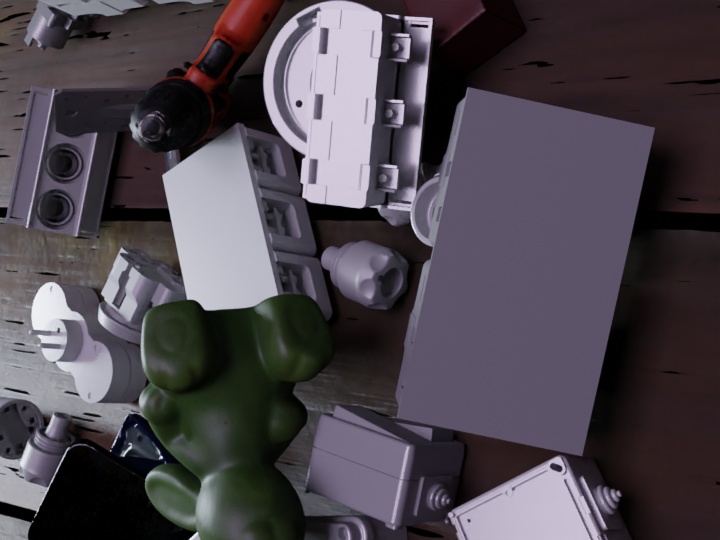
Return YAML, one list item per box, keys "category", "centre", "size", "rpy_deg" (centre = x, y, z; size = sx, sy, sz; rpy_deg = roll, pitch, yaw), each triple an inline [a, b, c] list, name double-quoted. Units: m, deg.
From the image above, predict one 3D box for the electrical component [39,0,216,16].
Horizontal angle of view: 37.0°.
- category: "electrical component"
  centre: [-0.185, -0.280, 0.907]
  size: [0.186, 0.060, 0.105]
  rpy_deg: [1, 84, 28]

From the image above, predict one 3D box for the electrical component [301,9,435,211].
- category: "electrical component"
  centre: [0.000, -0.101, 0.683]
  size: [0.079, 0.063, 0.121]
  rpy_deg: [8, 99, 21]

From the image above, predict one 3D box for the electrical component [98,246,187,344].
- category: "electrical component"
  centre: [-0.179, 0.025, 0.883]
  size: [0.078, 0.058, 0.057]
  rpy_deg: [36, 104, 37]

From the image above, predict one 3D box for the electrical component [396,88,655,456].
- category: "electrical component"
  centre: [0.091, 0.000, 0.622]
  size: [0.105, 0.060, 0.186]
  rpy_deg: [12, 92, -2]

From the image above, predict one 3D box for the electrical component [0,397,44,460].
- category: "electrical component"
  centre: [-0.328, 0.144, 0.993]
  size: [0.047, 0.055, 0.055]
  rpy_deg: [3, 86, 44]

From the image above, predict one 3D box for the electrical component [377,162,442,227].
- category: "electrical component"
  centre: [0.041, -0.056, 0.725]
  size: [0.061, 0.035, 0.035]
  rpy_deg: [-31, 65, 30]

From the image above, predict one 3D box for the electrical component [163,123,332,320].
- category: "electrical component"
  centre: [-0.083, -0.019, 0.805]
  size: [0.089, 0.062, 0.150]
  rpy_deg: [-28, 67, 34]

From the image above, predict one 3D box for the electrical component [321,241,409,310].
- category: "electrical component"
  centre: [0.000, 0.000, 0.745]
  size: [0.062, 0.043, 0.043]
  rpy_deg: [22, 98, 41]

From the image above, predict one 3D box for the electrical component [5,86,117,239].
- category: "electrical component"
  centre: [-0.266, -0.095, 0.962]
  size: [0.063, 0.079, 0.121]
  rpy_deg: [-164, 85, -70]

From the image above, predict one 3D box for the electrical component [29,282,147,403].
- category: "electrical component"
  centre: [-0.248, 0.061, 0.923]
  size: [0.138, 0.074, 0.052]
  rpy_deg: [43, 111, 35]

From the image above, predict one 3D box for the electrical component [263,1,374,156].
- category: "electrical component"
  centre: [-0.006, -0.129, 0.751]
  size: [0.108, 0.060, 0.108]
  rpy_deg: [3, 97, 21]

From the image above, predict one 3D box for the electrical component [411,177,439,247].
- category: "electrical component"
  centre: [0.066, -0.033, 0.686]
  size: [0.045, 0.055, 0.045]
  rpy_deg: [-6, 80, 39]

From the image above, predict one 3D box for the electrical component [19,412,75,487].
- category: "electrical component"
  centre: [-0.273, 0.157, 0.951]
  size: [0.043, 0.043, 0.062]
  rpy_deg: [27, 99, 39]

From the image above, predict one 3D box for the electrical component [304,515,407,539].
- category: "electrical component"
  centre: [-0.013, 0.221, 0.716]
  size: [0.078, 0.057, 0.113]
  rpy_deg: [-11, 77, 38]

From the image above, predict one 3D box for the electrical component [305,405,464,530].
- category: "electrical component"
  centre: [0.022, 0.126, 0.697]
  size: [0.096, 0.062, 0.061]
  rpy_deg: [12, 92, 40]

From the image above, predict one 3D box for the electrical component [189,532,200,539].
- category: "electrical component"
  centre: [-0.080, 0.223, 0.754]
  size: [0.047, 0.083, 0.075]
  rpy_deg: [-46, 58, 26]

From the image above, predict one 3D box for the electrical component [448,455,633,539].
- category: "electrical component"
  centre: [0.113, 0.149, 0.623]
  size: [0.096, 0.061, 0.061]
  rpy_deg: [-33, 64, 23]
